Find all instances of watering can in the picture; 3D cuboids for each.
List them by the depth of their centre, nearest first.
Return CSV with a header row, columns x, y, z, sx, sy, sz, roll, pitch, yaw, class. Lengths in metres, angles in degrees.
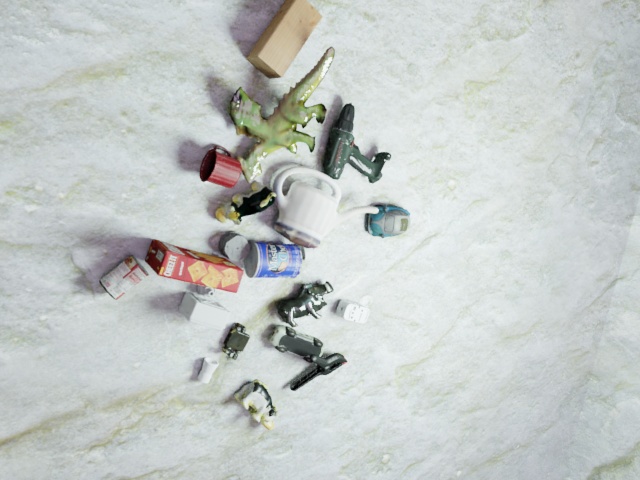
x,y,z,sx,sy,sz,roll,pitch,yaw,class
0.005,-0.077,1.531,0.345,0.225,0.104,25,-5,-22,watering can

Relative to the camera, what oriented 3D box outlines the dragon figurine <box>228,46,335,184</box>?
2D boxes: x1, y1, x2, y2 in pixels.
x,y,z,sx,sy,sz,roll,pitch,yaw,class
-0.122,-0.341,1.383,0.242,0.404,0.124,6,24,-26,dragon figurine
